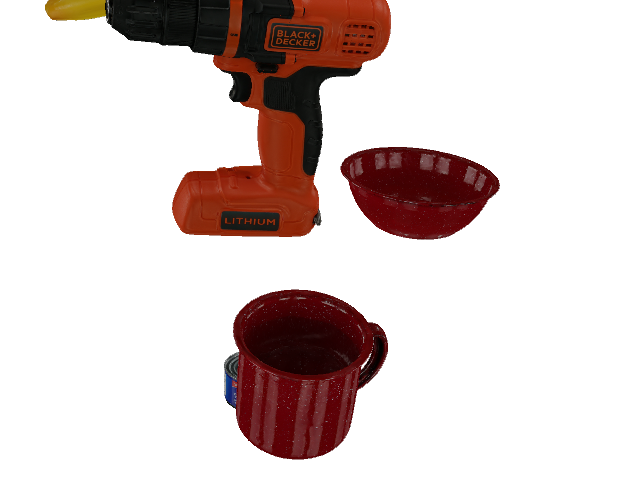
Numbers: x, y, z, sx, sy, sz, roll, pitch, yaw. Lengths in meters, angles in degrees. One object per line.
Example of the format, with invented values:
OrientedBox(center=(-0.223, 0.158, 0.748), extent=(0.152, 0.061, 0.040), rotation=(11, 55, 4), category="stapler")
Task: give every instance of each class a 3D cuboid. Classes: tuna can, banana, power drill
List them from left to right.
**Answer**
OrientedBox(center=(-0.135, -0.204, 0.904), extent=(0.198, 0.069, 0.037), rotation=(10, -42, 16), category="banana")
OrientedBox(center=(-0.056, -0.090, 0.724), extent=(0.184, 0.188, 0.057), rotation=(2, 39, -13), category="power drill")
OrientedBox(center=(-0.048, 0.132, 1.002), extent=(0.086, 0.034, 0.086), rotation=(3, 16, -1), category="tuna can")

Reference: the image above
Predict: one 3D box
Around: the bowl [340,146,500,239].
OrientedBox(center=(0.099, -0.044, 1.088), extent=(0.162, 0.055, 0.162), rotation=(4, 24, -2), category="bowl")

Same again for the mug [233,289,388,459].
OrientedBox(center=(-0.005, 0.090, 0.730), extent=(0.117, 0.081, 0.093), rotation=(-16, 41, -30), category="mug")
